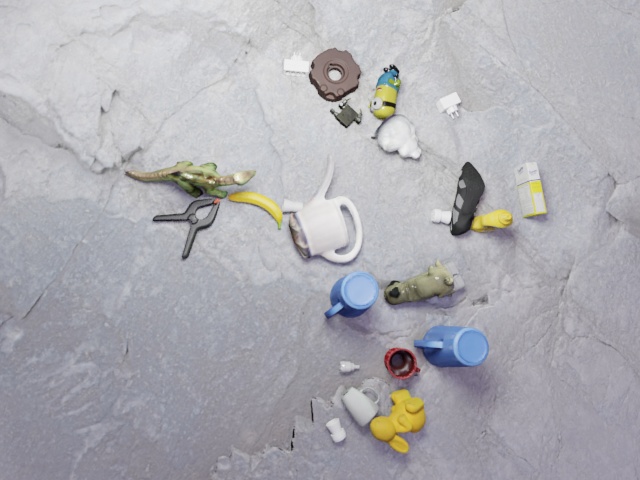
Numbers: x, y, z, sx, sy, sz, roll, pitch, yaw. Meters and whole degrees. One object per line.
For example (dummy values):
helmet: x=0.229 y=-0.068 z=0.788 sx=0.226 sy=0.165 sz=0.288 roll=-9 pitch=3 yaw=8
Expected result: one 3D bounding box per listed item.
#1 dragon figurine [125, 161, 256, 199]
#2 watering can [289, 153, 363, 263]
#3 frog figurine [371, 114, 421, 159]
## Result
dragon figurine: x=-0.399 y=-0.195 z=1.550 sx=0.410 sy=0.242 sz=0.122 roll=1 pitch=89 yaw=-8
watering can: x=0.005 y=-0.082 z=1.630 sx=0.225 sy=0.104 sz=0.346 roll=-19 pitch=96 yaw=-8
frog figurine: x=0.266 y=-0.331 z=1.697 sx=0.139 sy=0.120 sz=0.161 roll=-36 pitch=76 yaw=-28
